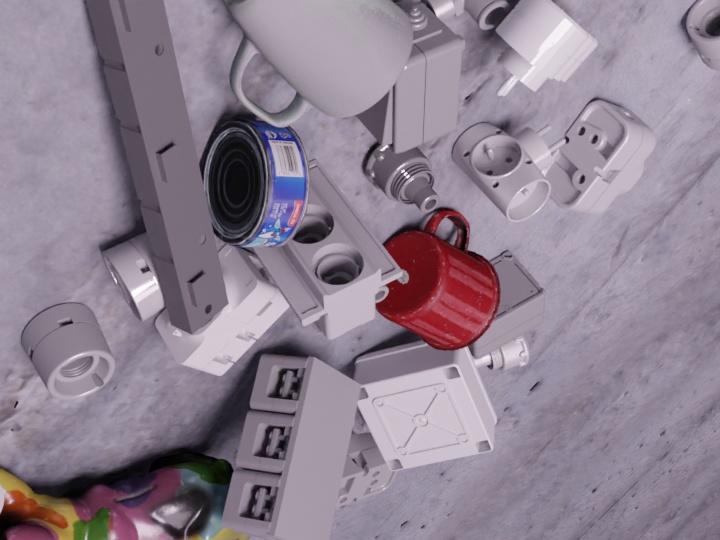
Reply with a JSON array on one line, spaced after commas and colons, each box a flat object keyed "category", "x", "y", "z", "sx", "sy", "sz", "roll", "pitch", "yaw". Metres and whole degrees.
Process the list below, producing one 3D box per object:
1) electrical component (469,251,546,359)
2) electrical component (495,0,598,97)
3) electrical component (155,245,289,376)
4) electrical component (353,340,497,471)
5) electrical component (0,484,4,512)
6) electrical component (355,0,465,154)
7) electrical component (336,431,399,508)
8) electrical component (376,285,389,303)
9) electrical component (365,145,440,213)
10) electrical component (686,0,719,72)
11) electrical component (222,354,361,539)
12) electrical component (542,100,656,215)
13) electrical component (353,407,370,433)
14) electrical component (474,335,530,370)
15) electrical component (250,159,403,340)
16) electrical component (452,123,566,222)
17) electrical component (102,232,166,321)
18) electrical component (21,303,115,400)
[{"category": "electrical component", "x": 0.122, "y": 0.039, "z": 1.030, "sx": 0.096, "sy": 0.061, "sz": 0.061, "roll": -28, "pitch": 145, "yaw": -14}, {"category": "electrical component", "x": 0.125, "y": -0.154, "z": 0.774, "sx": 0.073, "sy": 0.052, "sz": 0.138, "roll": -49, "pitch": 173, "yaw": 17}, {"category": "electrical component", "x": -0.107, "y": 0.030, "z": 0.821, "sx": 0.089, "sy": 0.050, "sz": 0.056, "roll": -45, "pitch": 146, "yaw": 12}, {"category": "electrical component", "x": 0.061, "y": 0.125, "z": 1.011, "sx": 0.109, "sy": 0.056, "sz": 0.108, "roll": -15, "pitch": 118, "yaw": 18}, {"category": "electrical component", "x": -0.318, "y": 0.157, "z": 0.770, "sx": 0.108, "sy": 0.060, "sz": 0.108, "roll": -24, "pitch": 144, "yaw": -19}, {"category": "electrical component", "x": 0.028, "y": -0.137, "z": 0.735, "sx": 0.061, "sy": 0.061, "sz": 0.096, "roll": -25, "pitch": 144, "yaw": -18}, {"category": "electrical component", "x": -0.015, "y": 0.199, "z": 1.098, "sx": 0.095, "sy": 0.059, "sz": 0.053, "roll": -12, "pitch": 139, "yaw": -33}, {"category": "electrical component", "x": 0.000, "y": 0.000, "z": 0.872, "sx": 0.043, "sy": 0.062, "sz": 0.043, "roll": -24, "pitch": 144, "yaw": -19}, {"category": "electrical component", "x": 0.037, "y": -0.069, "z": 0.823, "sx": 0.048, "sy": 0.062, "sz": 0.048, "roll": -24, "pitch": 144, "yaw": -19}, {"category": "electrical component", "x": 0.311, "y": -0.205, "z": 0.919, "sx": 0.055, "sy": 0.055, "sz": 0.047, "roll": -45, "pitch": 142, "yaw": 12}, {"category": "electrical component", "x": -0.060, "y": 0.156, "z": 0.926, "sx": 0.089, "sy": 0.062, "sz": 0.150, "roll": 38, "pitch": 59, "yaw": -55}, {"category": "electrical component", "x": 0.213, "y": -0.098, "z": 0.957, "sx": 0.059, "sy": 0.053, "sz": 0.095, "roll": 6, "pitch": 127, "yaw": -46}, {"category": "electrical component", "x": 0.016, "y": 0.144, "z": 1.080, "sx": 0.046, "sy": 0.040, "sz": 0.040, "roll": -5, "pitch": 135, "yaw": -30}, {"category": "electrical component", "x": 0.142, "y": 0.085, "z": 1.121, "sx": 0.062, "sy": 0.048, "sz": 0.048, "roll": -19, "pitch": 143, "yaw": -13}, {"category": "electrical component", "x": -0.035, "y": -0.015, "z": 0.769, "sx": 0.079, "sy": 0.121, "sz": 0.063, "roll": -26, "pitch": 147, "yaw": -17}, {"category": "electrical component", "x": 0.128, "y": -0.089, "z": 0.869, "sx": 0.079, "sy": 0.077, "sz": 0.044, "roll": -34, "pitch": 146, "yaw": -5}, {"category": "electrical component", "x": -0.145, "y": 0.001, "z": 0.749, "sx": 0.047, "sy": 0.055, "sz": 0.055, "roll": -30, "pitch": 146, "yaw": -17}, {"category": "electrical component", "x": -0.207, "y": 0.059, "z": 0.767, "sx": 0.055, "sy": 0.047, "sz": 0.055, "roll": -24, "pitch": 144, "yaw": -19}]
